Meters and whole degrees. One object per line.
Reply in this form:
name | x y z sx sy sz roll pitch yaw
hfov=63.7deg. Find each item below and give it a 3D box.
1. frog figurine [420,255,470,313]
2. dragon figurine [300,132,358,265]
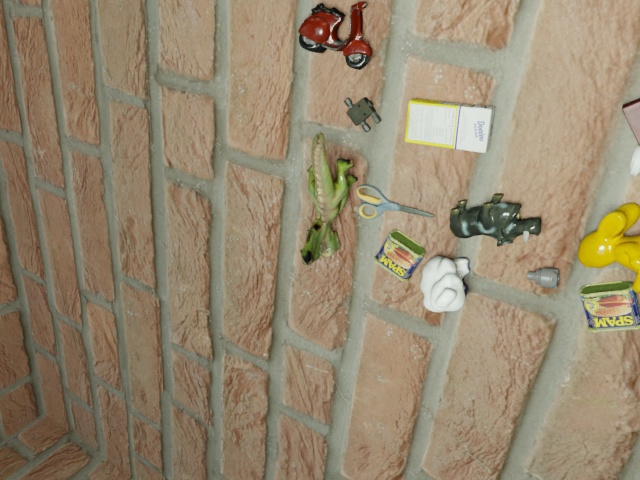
frog figurine | 0.273 0.110 1.164 0.123 0.162 0.134 33 125 18
dragon figurine | 0.004 -0.060 1.187 0.122 0.405 0.246 7 76 14
